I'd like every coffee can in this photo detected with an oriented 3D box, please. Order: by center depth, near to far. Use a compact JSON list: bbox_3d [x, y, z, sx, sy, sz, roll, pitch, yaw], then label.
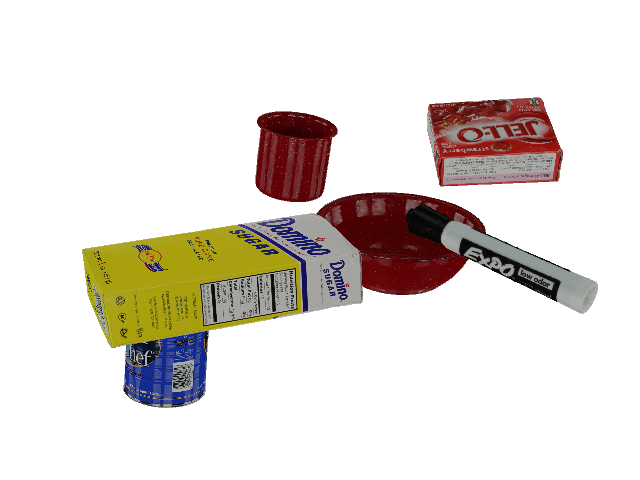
[{"bbox_3d":[-0.187,0.119,1.307,0.103,0.140,0.103,5,18,-2],"label":"coffee can"}]

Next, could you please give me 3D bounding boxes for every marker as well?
[{"bbox_3d":[0.099,0.008,0.604,0.121,0.020,0.020,27,15,32],"label":"marker"}]

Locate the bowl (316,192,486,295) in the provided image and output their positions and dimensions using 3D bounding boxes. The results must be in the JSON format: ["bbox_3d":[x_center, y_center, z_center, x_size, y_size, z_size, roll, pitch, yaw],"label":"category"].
[{"bbox_3d":[0.074,0.008,1.014,0.162,0.055,0.162,2,23,-1],"label":"bowl"}]

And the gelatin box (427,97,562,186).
[{"bbox_3d":[0.127,-0.074,0.786,0.089,0.030,0.073,-3,39,0],"label":"gelatin box"}]

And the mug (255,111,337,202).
[{"bbox_3d":[-0.027,-0.100,1.242,0.093,0.081,0.117,16,26,16],"label":"mug"}]

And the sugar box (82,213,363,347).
[{"bbox_3d":[-0.068,0.023,0.737,0.176,0.048,0.093,-12,23,-17],"label":"sugar box"}]
